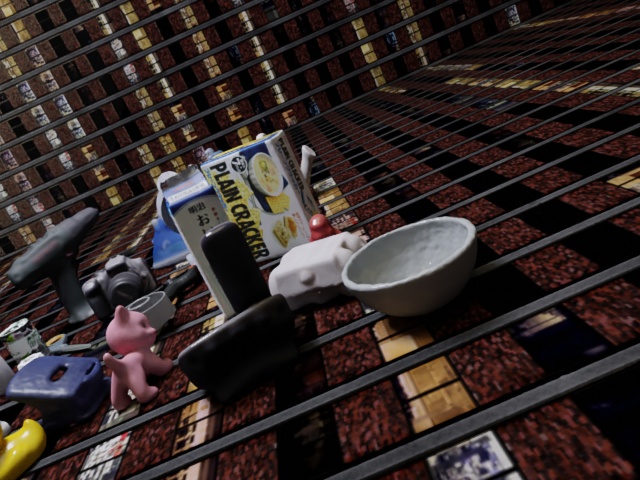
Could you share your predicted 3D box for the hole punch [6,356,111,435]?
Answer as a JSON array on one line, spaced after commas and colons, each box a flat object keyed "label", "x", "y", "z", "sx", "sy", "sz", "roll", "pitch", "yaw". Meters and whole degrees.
[{"label": "hole punch", "x": -0.363, "y": 0.205, "z": 0.807, "sx": 0.101, "sy": 0.091, "sz": 0.108, "roll": -22, "pitch": 17, "yaw": 7}]

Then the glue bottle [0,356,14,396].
[{"label": "glue bottle", "x": -0.608, "y": 0.199, "z": 1.012, "sx": 0.078, "sy": 0.173, "sz": 0.037, "roll": -15, "pitch": 20, "yaw": 29}]

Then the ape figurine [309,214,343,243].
[{"label": "ape figurine", "x": 0.008, "y": 0.003, "z": 0.902, "sx": 0.077, "sy": 0.092, "sz": 0.076, "roll": -19, "pitch": 18, "yaw": 18}]

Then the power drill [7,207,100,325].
[{"label": "power drill", "x": -0.543, "y": 0.066, "z": 1.257, "sx": 0.075, "sy": 0.209, "sz": 0.230, "roll": -4, "pitch": 27, "yaw": 48}]

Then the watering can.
[{"label": "watering can", "x": -0.092, "y": -0.167, "z": 1.366, "sx": 0.173, "sy": 0.194, "sz": 0.100, "roll": -27, "pitch": 18, "yaw": -8}]

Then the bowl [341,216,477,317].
[{"label": "bowl", "x": 0.114, "y": 0.042, "z": 0.676, "sx": 0.167, "sy": 0.075, "sz": 0.167, "roll": -22, "pitch": 17, "yaw": 8}]

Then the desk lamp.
[{"label": "desk lamp", "x": -0.270, "y": -0.044, "z": 1.206, "sx": 0.118, "sy": 0.214, "sz": 0.202, "roll": -30, "pitch": 18, "yaw": -17}]

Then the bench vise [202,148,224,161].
[{"label": "bench vise", "x": -0.161, "y": -0.105, "z": 1.229, "sx": 0.206, "sy": 0.220, "sz": 0.122, "roll": -8, "pitch": 24, "yaw": 43}]

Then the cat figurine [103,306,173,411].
[{"label": "cat figurine", "x": -0.263, "y": 0.150, "z": 0.789, "sx": 0.067, "sy": 0.118, "sz": 0.128, "roll": -22, "pitch": 18, "yaw": 9}]

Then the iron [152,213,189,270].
[{"label": "iron", "x": -0.312, "y": -0.041, "z": 1.377, "sx": 0.258, "sy": 0.142, "sz": 0.118, "roll": -26, "pitch": 17, "yaw": -4}]

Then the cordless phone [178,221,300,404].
[{"label": "cordless phone", "x": -0.117, "y": 0.082, "z": 0.680, "sx": 0.148, "sy": 0.185, "sz": 0.094, "roll": -32, "pitch": 19, "yaw": -22}]

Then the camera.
[{"label": "camera", "x": -0.420, "y": 0.097, "z": 1.185, "sx": 0.143, "sy": 0.101, "sz": 0.136, "roll": -27, "pitch": 18, "yaw": -10}]

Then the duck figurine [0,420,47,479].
[{"label": "duck figurine", "x": -0.409, "y": 0.258, "z": 0.722, "sx": 0.077, "sy": 0.086, "sz": 0.105, "roll": -5, "pitch": 25, "yaw": 46}]

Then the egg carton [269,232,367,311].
[{"label": "egg carton", "x": 0.000, "y": 0.046, "z": 0.825, "sx": 0.150, "sy": 0.069, "sz": 0.107, "roll": -17, "pitch": 19, "yaw": 23}]
